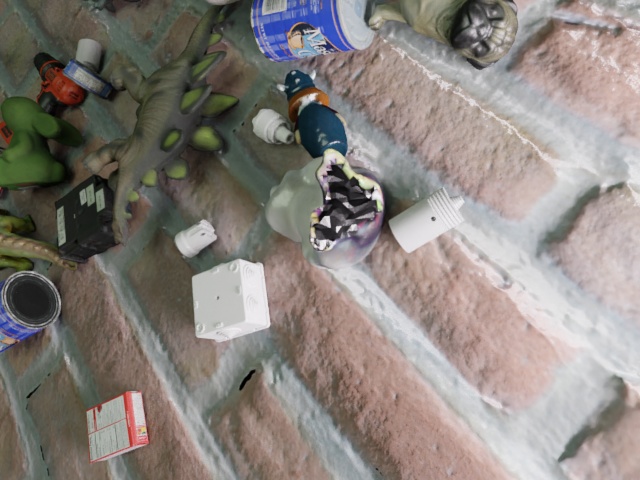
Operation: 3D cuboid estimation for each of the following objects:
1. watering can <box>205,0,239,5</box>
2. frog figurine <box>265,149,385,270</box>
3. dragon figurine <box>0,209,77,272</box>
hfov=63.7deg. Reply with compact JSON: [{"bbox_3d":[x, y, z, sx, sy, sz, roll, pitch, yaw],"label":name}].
[{"bbox_3d":[-0.070,-0.502,0.810,0.349,0.102,0.227,-45,56,-5],"label":"watering can"},{"bbox_3d":[0.002,-0.032,0.626,0.158,0.123,0.138,162,101,-65],"label":"frog figurine"},{"bbox_3d":[-0.623,-0.025,0.892,0.411,0.240,0.123,8,75,34],"label":"dragon figurine"}]
